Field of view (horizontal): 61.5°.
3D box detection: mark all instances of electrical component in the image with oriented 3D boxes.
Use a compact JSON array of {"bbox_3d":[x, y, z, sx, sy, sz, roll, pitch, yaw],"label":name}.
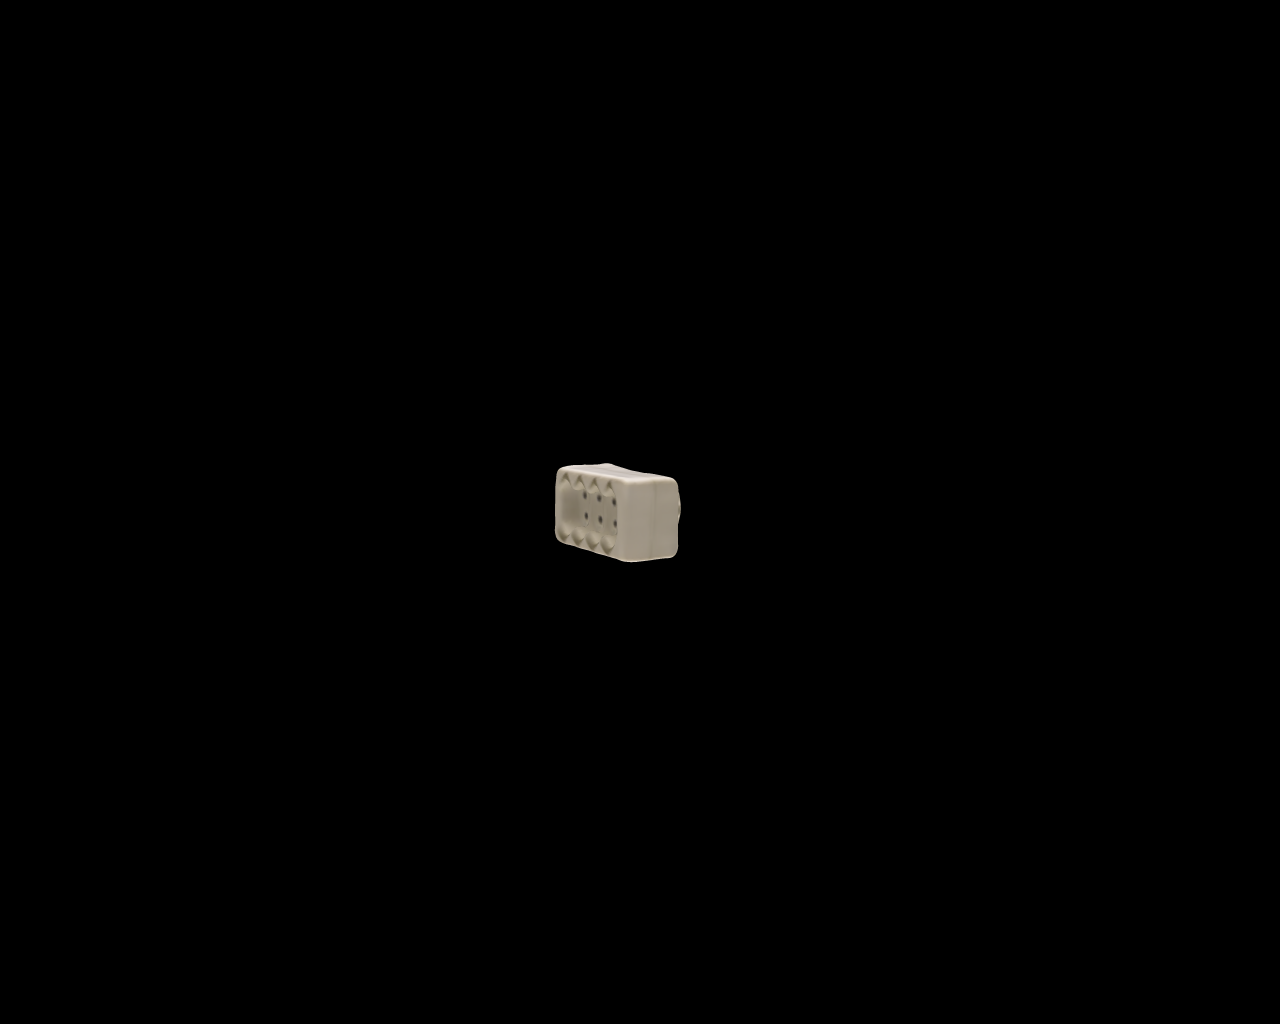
[{"bbox_3d":[0.001,-0.003,0.650,0.076,0.047,0.083,-6,11,-31],"label":"electrical component"}]
